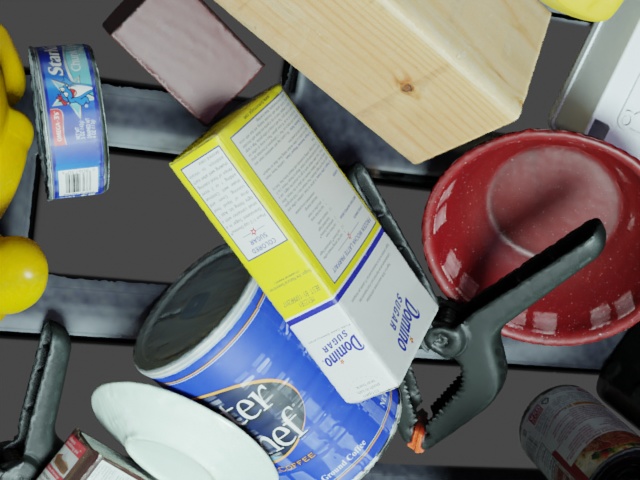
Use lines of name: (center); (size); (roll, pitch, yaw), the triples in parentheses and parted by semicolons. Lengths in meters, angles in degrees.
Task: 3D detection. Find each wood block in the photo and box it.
wood block: (0.021, -0.146, 0.597); (0.206, 0.091, 0.090); (37, 56, -24)

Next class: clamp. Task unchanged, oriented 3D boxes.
clamp: (-0.186, 0.133, 0.672); (0.120, 0.039, 0.171); (-27, 121, -8)
clamp: (0.092, 0.054, 0.698); (0.165, 0.036, 0.210); (9, 121, 14)

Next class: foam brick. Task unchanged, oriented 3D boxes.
foam brick: (-0.079, -0.113, 0.616); (0.051, 0.053, 0.078); (-45, 114, 1)

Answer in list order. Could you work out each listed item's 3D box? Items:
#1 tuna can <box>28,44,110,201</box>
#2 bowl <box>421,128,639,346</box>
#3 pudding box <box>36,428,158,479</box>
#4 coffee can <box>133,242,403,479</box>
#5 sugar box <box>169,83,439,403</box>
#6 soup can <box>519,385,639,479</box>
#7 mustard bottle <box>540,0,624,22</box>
tuna can: (-0.140, -0.066, 0.595); (0.033, 0.086, 0.086); (-7, 109, -16)
bowl: (0.150, -0.010, 0.694); (0.162, 0.055, 0.162); (8, 124, 13)
pudding box: (-0.139, 0.184, 0.679); (0.090, 0.039, 0.113); (-53, 135, -10)
coffee can: (-0.031, 0.083, 0.667); (0.103, 0.103, 0.140); (-44, 114, 1)
sugar box: (-0.004, 0.001, 0.627); (0.048, 0.093, 0.176); (-26, 104, 32)
soup can: (0.193, 0.154, 0.756); (0.068, 0.102, 0.068); (-5, 109, -15)
mustard bottle: (0.108, -0.206, 0.638); (0.191, 0.058, 0.096); (17, 103, -20)
